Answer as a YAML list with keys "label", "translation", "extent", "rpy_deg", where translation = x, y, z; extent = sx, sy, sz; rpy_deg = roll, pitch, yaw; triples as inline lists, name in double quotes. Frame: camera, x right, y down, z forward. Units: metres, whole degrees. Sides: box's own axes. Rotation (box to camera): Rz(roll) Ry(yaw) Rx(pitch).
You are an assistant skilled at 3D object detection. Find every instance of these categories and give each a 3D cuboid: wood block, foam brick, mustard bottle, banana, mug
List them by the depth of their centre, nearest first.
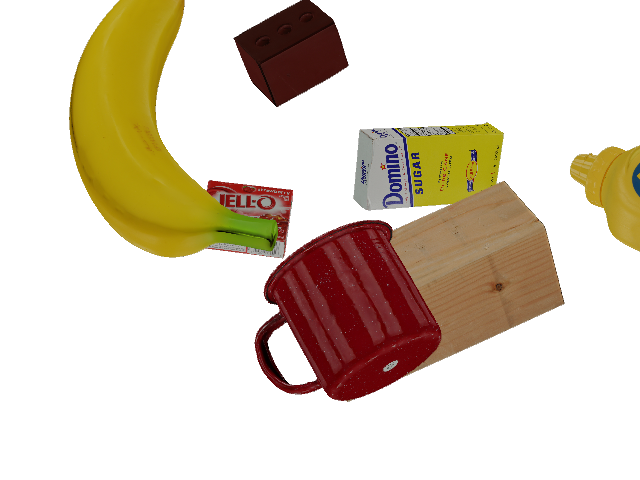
- label: "banana"
  translation: [-0.076, -0.055, 0.470]
  extent: [0.069, 0.037, 0.198]
  rpy_deg: [-6, 46, -18]
- label: "mustard bottle"
  translation: [0.238, -0.018, 0.662]
  extent: [0.096, 0.058, 0.192]
  rpy_deg: [-29, 38, -32]
- label: "mug"
  translation: [0.013, 0.053, 0.670]
  extent: [0.117, 0.081, 0.093]
  rpy_deg: [-32, -22, 6]
- label: "wood block"
  translation: [0.092, 0.043, 0.924]
  extent: [0.206, 0.091, 0.090]
  rpy_deg: [-24, 33, -2]
- label: "foam brick"
  translation: [-0.025, -0.164, 0.927]
  extent: [0.078, 0.051, 0.053]
  rpy_deg: [-31, 45, -10]

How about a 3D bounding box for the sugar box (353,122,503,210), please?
- label: "sugar box"
  translation: [0.131, -0.090, 1.293]
  extent: [0.176, 0.093, 0.048]
  rpy_deg: [-7, 26, -22]

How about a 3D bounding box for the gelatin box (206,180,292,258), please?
- label: "gelatin box"
  translation: [-0.076, -0.023, 1.078]
  extent: [0.089, 0.073, 0.030]
  rpy_deg: [7, -43, -1]
